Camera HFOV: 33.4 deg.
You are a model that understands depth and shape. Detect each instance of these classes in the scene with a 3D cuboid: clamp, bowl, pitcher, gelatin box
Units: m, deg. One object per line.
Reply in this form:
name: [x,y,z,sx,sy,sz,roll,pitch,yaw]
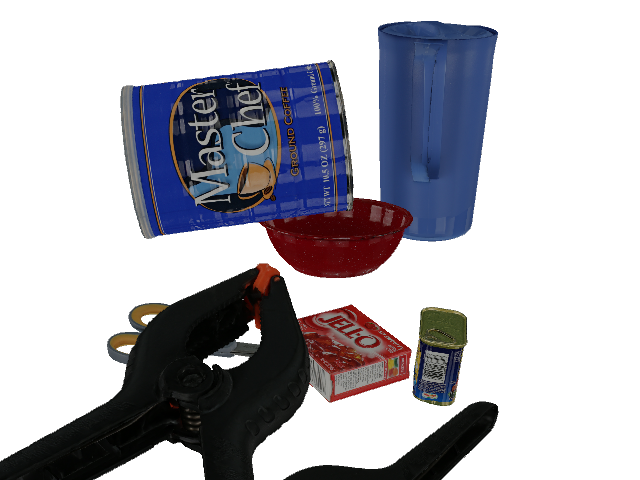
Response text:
clamp: [-0.045,0.076,0.437,0.120,0.039,0.171,25,48,18]
bowl: [0.016,0.000,1.111,0.162,0.055,0.162,0,16,0]
clamp: [0.040,0.162,0.651,0.210,0.036,0.164,-5,29,-3]
pitcher: [0.125,-0.124,1.216,0.149,0.243,0.145,-11,23,-31]
gelatin box: [0.017,0.086,0.837,0.073,0.030,0.089,-12,28,-27]

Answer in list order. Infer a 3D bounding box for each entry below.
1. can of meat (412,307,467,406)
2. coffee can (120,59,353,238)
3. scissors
can of meat: [0.144,0.141,1.295,0.057,0.084,0.102,8,21,4]
coffee can: [-0.055,-0.061,0.714,0.140,0.103,0.103,-8,0,-3]
scissors: [-0.098,0.089,1.006,0.201,0.016,0.096,-1,32,-9]
